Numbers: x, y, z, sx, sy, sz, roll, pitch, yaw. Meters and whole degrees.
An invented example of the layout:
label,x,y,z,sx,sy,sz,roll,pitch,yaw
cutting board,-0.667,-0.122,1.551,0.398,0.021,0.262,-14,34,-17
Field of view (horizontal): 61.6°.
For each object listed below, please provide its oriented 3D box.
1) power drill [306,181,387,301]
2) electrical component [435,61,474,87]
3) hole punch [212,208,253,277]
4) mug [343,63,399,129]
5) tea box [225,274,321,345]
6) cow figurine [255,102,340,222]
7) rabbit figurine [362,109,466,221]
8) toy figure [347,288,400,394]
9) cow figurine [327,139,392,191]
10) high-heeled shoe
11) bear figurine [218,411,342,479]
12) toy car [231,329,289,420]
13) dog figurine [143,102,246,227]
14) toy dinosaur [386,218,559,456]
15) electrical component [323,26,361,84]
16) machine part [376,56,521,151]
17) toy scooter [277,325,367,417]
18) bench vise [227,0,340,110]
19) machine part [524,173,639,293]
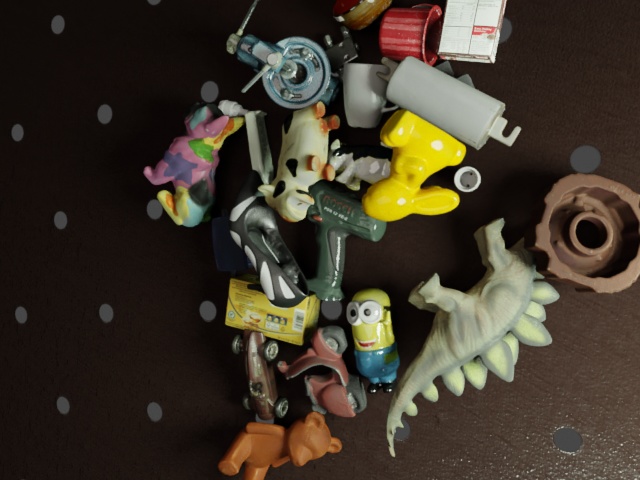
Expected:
label,x,y,z,sx,sy,sz,roll,pitch,yaw
power drill,-0.002,-0.003,0.981,0.232,0.086,0.207,17,93,24
electrical component,0.219,-0.239,0.883,0.075,0.048,0.119,-20,87,22
hole punch,-0.164,0.005,1.041,0.116,0.092,0.142,-7,94,27
mug,0.090,-0.246,0.925,0.110,0.081,0.107,10,109,14
tea box,-0.090,0.130,1.026,0.170,0.068,0.098,13,98,23
cow figurine,-0.040,-0.126,0.916,0.127,0.085,0.195,-3,75,39
rabbit figurine,0.140,-0.101,0.854,0.162,0.122,0.173,31,97,-13
toy figure,0.095,0.174,0.947,0.082,0.089,0.180,-12,98,8
cow figurine,0.069,-0.136,0.941,0.167,0.068,0.098,22,96,17
high-heeled shoe,-0.082,-0.006,0.940,0.145,0.086,0.248,-3,89,41
bear figurine,-0.069,0.400,1.010,0.196,0.132,0.120,-12,120,27
toy car,-0.117,0.262,1.028,0.089,0.053,0.201,8,119,28
dog figurine,-0.223,-0.152,1.036,0.219,0.108,0.191,-35,84,24
toy dinosaur,0.237,0.129,0.845,0.471,0.105,0.198,-45,79,5
electrical component,0.042,-0.332,0.964,0.063,0.021,0.094,-22,84,22
machine part,0.191,-0.212,0.829,0.243,0.079,0.079,34,106,15
toy scooter,0.001,0.246,0.969,0.135,0.075,0.183,-18,105,7
bench vise,-0.073,-0.302,0.909,0.223,0.240,0.129,39,104,-1
machine part,0.390,-0.009,0.788,0.179,0.056,0.179,0,83,-2
